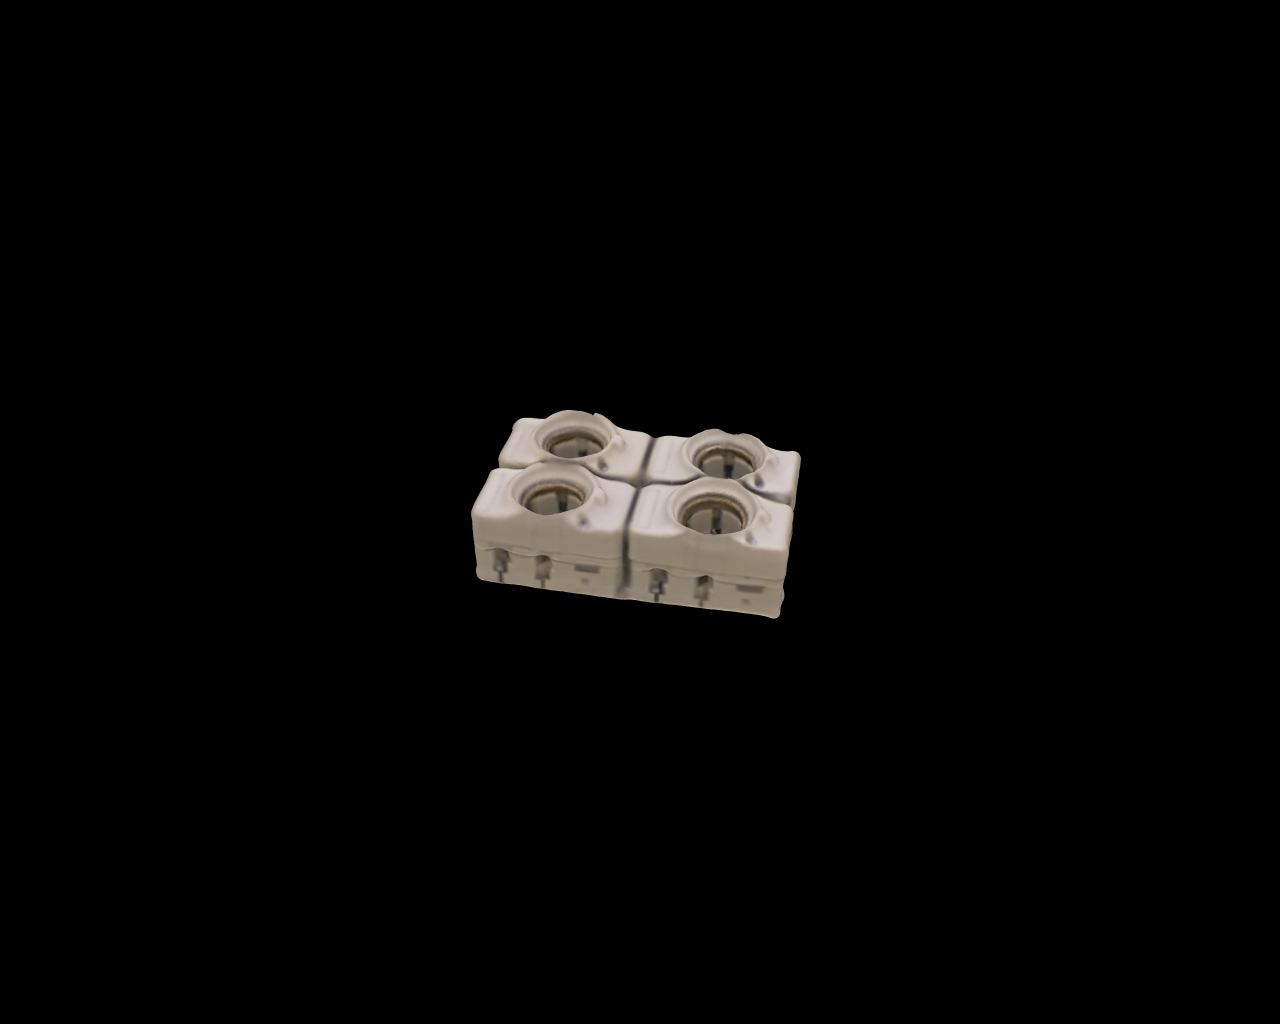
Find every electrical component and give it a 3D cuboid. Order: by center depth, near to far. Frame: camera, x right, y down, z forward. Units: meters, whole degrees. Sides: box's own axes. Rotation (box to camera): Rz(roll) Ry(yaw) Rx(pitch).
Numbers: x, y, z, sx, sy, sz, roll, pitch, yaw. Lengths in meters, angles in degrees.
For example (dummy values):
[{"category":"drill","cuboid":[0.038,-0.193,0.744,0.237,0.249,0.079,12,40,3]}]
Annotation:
[{"category":"electrical component","cuboid":[0.001,-0.003,0.650,0.186,0.060,0.106,7,40,9]}]
